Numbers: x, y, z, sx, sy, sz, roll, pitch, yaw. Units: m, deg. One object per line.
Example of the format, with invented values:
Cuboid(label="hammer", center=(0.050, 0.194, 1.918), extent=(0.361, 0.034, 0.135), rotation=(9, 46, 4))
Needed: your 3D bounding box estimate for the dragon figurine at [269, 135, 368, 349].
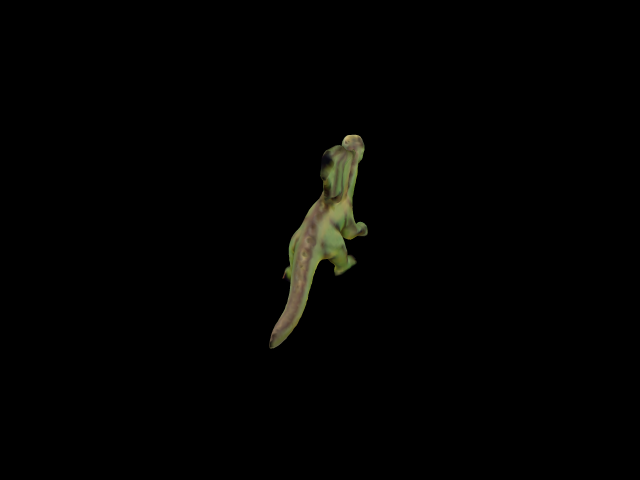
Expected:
Cuboid(label="dragon figurine", center=(0.003, -0.043, 0.850), extent=(0.122, 0.237, 0.420), rotation=(11, 40, 13))
